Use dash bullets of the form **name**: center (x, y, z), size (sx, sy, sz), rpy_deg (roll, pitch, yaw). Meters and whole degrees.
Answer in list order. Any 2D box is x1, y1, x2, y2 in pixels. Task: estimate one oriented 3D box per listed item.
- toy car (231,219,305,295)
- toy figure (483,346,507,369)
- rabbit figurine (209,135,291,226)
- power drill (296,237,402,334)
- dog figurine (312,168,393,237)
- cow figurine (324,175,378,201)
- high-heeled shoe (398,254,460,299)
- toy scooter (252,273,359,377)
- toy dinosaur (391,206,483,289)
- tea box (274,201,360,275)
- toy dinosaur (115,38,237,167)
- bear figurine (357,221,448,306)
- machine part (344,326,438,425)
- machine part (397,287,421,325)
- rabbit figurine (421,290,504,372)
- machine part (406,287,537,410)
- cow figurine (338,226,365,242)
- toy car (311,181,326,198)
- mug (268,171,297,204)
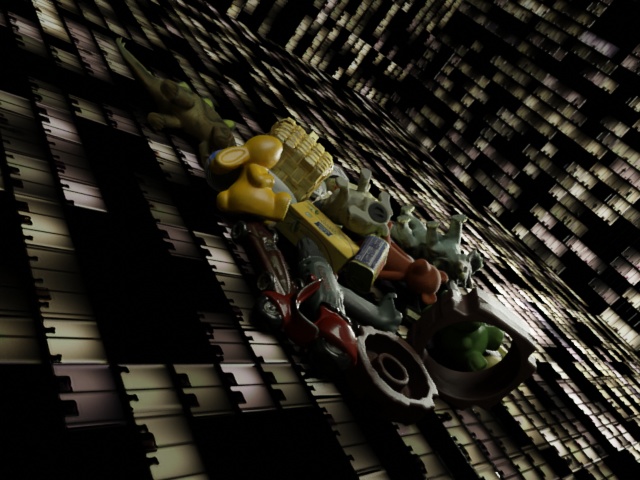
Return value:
- **toy car**: center (-0.091, 0.033, 0.965), size (0.089, 0.053, 0.202), rpy_deg (22, 26, -43)
- **toy figure**: center (0.343, 0.235, 1.208), size (0.089, 0.082, 0.180), rpy_deg (-3, 50, -33)
- **rabbit figurine**: center (-0.134, -0.126, 1.047), size (0.162, 0.173, 0.122), rpy_deg (17, -8, -16)
- **power drill**: center (0.050, 0.098, 1.018), size (0.207, 0.086, 0.232), rpy_deg (33, 23, -23)
- **dog figurine**: center (0.065, -0.047, 1.221), size (0.121, 0.190, 0.172), rpy_deg (-10, 67, -31)
- **cow figurine**: center (0.088, -0.122, 1.517), size (0.195, 0.085, 0.127), rpy_deg (23, 32, -32)
- **high-heeled shoe**: center (0.248, 0.113, 1.306), size (0.145, 0.086, 0.249), rpy_deg (4, 35, -50)
- **toy scooter**: center (-0.007, 0.122, 0.852), size (0.184, 0.075, 0.135), rpy_deg (35, 44, 3)
- **toy dinosaur**: center (0.292, 0.017, 1.479), size (0.131, 0.192, 0.405), rpy_deg (-18, 21, -27)
- **tea box**: center (-0.002, -0.003, 1.152), size (0.170, 0.068, 0.098), rpy_deg (43, 21, 9)
- **toy dinosaur**: center (-0.307, -0.291, 1.208), size (0.471, 0.105, 0.198), rpy_deg (46, 13, -6)
- **bear figurine**: center (0.190, 0.054, 1.216), size (0.196, 0.131, 0.120), rpy_deg (24, 52, 27)
- **machine part**: center (0.113, 0.224, 0.897), size (0.179, 0.056, 0.179), rpy_deg (32, 24, -16)
- **machine part**: center (0.211, 0.156, 1.216), size (0.084, 0.039, 0.139), rpy_deg (25, 26, -11)
- **rabbit figurine**: center (0.298, 0.169, 1.109), size (0.159, 0.121, 0.170), rpy_deg (40, -19, 36)
- **machine part**: center (0.276, 0.202, 0.997), size (0.201, 0.201, 0.087), rpy_deg (36, 25, -5)
- **cow figurine**: center (0.091, -0.024, 1.339), size (0.167, 0.068, 0.098), rpy_deg (40, 27, 13)
- **toy car**: center (-0.037, -0.177, 1.457), size (0.073, 0.056, 0.202), rpy_deg (23, 25, -33)
- **mug**: center (-0.108, -0.100, 1.179), size (0.107, 0.081, 0.110), rpy_deg (37, 9, -35)
